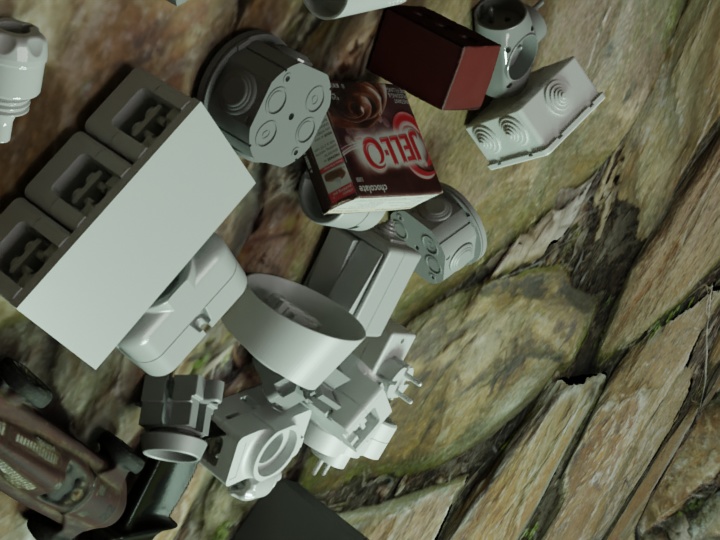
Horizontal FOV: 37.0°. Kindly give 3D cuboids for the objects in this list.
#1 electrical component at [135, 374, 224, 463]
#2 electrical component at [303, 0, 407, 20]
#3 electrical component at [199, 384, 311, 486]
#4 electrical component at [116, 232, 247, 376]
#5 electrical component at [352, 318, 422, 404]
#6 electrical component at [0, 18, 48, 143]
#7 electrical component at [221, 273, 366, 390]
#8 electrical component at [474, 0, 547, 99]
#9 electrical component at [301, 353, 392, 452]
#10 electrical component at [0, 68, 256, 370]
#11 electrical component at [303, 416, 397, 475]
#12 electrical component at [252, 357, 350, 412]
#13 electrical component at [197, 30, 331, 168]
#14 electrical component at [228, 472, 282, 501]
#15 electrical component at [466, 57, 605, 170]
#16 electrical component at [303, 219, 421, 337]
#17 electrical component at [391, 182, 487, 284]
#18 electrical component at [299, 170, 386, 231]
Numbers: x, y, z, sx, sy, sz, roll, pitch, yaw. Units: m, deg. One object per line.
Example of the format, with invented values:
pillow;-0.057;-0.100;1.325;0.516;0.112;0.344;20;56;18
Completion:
electrical component;-0.133;0.108;0.779;0.048;0.066;0.055;51;41;-60
electrical component;0.003;-0.194;0.715;0.081;0.043;0.043;-26;138;-44
electrical component;-0.088;0.136;0.889;0.089;0.056;0.050;-15;131;-51
electrical component;-0.127;0.014;0.709;0.095;0.054;0.059;-49;150;-15
electrical component;0.024;0.095;1.001;0.047;0.076;0.083;9;110;-59
electrical component;-0.179;-0.094;0.543;0.035;0.035;0.061;-19;136;-49
electrical component;-0.052;0.043;0.810;0.064;0.099;0.099;-52;152;4
electrical component;0.131;-0.198;0.909;0.079;0.044;0.077;-44;149;-22
electrical component;-0.021;0.103;0.923;0.055;0.089;0.050;-47;150;-18
electrical component;-0.145;-0.031;0.628;0.150;0.062;0.089;-51;151;-12
electrical component;-0.022;0.163;1.021;0.073;0.052;0.138;-60;152;4
electrical component;-0.050;0.079;0.875;0.064;0.081;0.042;-30;151;9
electrical component;-0.062;-0.109;0.692;0.080;0.051;0.080;-38;146;-32
electrical component;-0.091;0.185;0.956;0.061;0.035;0.035;8;111;-62
electrical component;0.153;-0.139;0.952;0.100;0.100;0.048;-44;106;-24
electrical component;0.000;0.000;0.884;0.061;0.062;0.096;8;112;-59
electrical component;0.067;-0.032;0.940;0.051;0.080;0.080;-35;145;-26
electrical component;-0.013;-0.058;0.815;0.047;0.055;0.055;1;118;-54
